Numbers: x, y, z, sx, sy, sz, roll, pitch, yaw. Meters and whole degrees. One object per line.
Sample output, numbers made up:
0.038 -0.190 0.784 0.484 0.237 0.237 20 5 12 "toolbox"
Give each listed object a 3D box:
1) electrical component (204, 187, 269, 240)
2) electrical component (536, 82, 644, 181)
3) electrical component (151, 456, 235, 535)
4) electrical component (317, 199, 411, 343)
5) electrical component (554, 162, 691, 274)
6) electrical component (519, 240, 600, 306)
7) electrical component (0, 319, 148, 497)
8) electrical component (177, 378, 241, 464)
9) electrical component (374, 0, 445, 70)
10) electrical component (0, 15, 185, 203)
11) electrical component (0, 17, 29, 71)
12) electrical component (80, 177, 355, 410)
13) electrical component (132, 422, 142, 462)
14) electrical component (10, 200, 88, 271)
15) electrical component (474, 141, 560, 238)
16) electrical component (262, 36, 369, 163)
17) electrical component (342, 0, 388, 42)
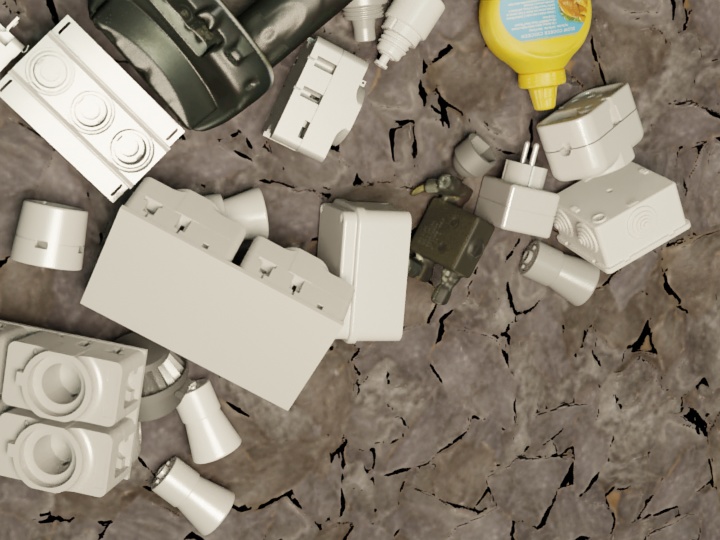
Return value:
-0.107 -0.042 0.886 0.055 0.045 0.045 -10 103 -13 "electrical component"
0.203 -0.117 0.936 0.095 0.054 0.059 -37 112 -41 "electrical component"
-0.146 0.191 0.923 0.065 0.044 0.044 41 88 -14 "electrical component"
0.000 0.000 0.907 0.057 0.078 0.113 1 100 -19 "electrical component"
0.226 -0.051 0.949 0.100 0.099 0.048 -29 119 -9 "electrical component"
0.178 0.000 0.976 0.065 0.044 0.044 24 93 -14 "electrical component"
-0.268 0.099 0.823 0.186 0.060 0.105 11 98 7 "electrical component"
-0.133 0.126 0.914 0.044 0.044 0.065 -23 101 -10 "electrical component"
0.038 -0.203 0.897 0.040 0.040 0.078 32 91 -19 "electrical component"
-0.209 -0.124 0.832 0.078 0.063 0.121 -46 108 -3 "electrical component"
-0.290 -0.174 0.812 0.064 0.042 0.081 44 88 -20 "electrical component"
-0.110 0.017 0.851 0.186 0.060 0.105 28 126 -6 "electrical component"
-0.214 0.137 0.893 0.062 0.048 0.048 -3 101 -7 "electrical component"
-0.243 -0.028 0.847 0.055 0.055 0.047 10 94 -17 "electrical component"
0.141 -0.074 0.937 0.047 0.066 0.076 11 99 -18 "electrical component"
-0.034 -0.138 0.885 0.056 0.050 0.089 24 93 -18 "electrical component"
0.002 -0.220 0.883 0.048 0.048 0.062 -10 111 -13 "electrical component"
